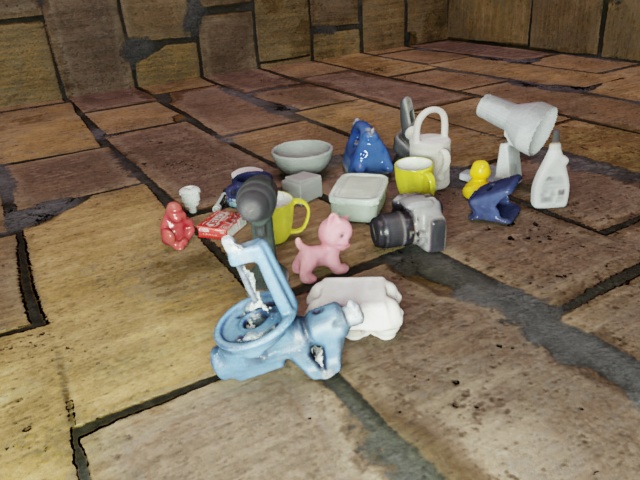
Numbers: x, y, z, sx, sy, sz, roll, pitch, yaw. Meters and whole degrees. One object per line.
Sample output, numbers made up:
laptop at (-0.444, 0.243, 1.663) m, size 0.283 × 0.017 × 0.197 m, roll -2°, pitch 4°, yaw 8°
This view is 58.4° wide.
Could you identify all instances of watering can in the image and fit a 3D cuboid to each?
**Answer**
watering can at (0.262, -0.229, 1.393) m, size 0.101 × 0.194 × 0.172 m, roll -25°, pitch 33°, yaw -36°

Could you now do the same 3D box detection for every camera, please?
camera at (0.165, -0.041, 1.129) m, size 0.137 × 0.101 × 0.143 m, roll -10°, pitch 27°, yaw -12°

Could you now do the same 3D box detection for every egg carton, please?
egg carton at (0.052, 0.106, 0.881) m, size 0.150 × 0.069 × 0.107 m, roll -2°, pitch 26°, yaw 4°

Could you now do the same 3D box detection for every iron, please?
iron at (0.113, -0.258, 1.530) m, size 0.119 × 0.141 × 0.257 m, roll -8°, pitch 27°, yaw -9°

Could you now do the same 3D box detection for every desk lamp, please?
desk lamp at (0.442, -0.232, 1.355) m, size 0.202 × 0.214 × 0.118 m, roll 20°, pitch 35°, yaw 39°

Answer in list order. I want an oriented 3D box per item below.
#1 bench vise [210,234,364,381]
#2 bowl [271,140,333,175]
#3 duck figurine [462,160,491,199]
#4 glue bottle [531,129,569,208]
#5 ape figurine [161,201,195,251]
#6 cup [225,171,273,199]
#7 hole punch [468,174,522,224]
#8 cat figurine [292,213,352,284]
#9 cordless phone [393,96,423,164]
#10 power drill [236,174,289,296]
bench vise at (-0.053, 0.083, 0.772) m, size 0.208 × 0.220 × 0.121 m, roll -13°, pitch 28°, yaw -19°
bowl at (-0.045, -0.211, 1.530) m, size 0.167 × 0.075 × 0.167 m, roll -3°, pitch 26°, yaw 2°
duck figurine at (0.370, -0.140, 1.321) m, size 0.077 × 0.086 × 0.104 m, roll -3°, pitch 26°, yaw 1°
glue bottle at (0.501, -0.154, 1.234) m, size 0.078 × 0.173 × 0.037 m, roll -3°, pitch 26°, yaw 1°
ape figurine at (-0.299, -0.035, 1.186) m, size 0.078 × 0.092 × 0.075 m, roll -22°, pitch 32°, yaw -33°
cup at (-0.157, -0.094, 1.286) m, size 0.118 × 0.095 × 0.091 m, roll -26°, pitch 34°, yaw -37°
hole punch at (0.372, -0.093, 1.220) m, size 0.100 × 0.091 × 0.109 m, roll 11°, pitch 30°, yaw 27°
cat figurine at (0.010, 0.004, 1.040) m, size 0.128 × 0.118 × 0.067 m, roll -17°, pitch 29°, yaw -24°
cordless phone at (0.253, -0.305, 1.559) m, size 0.094 × 0.185 × 0.148 m, roll 7°, pitch 28°, yaw 20°
power drill at (-0.099, -0.011, 0.980) m, size 0.075 × 0.209 × 0.229 m, roll -4°, pitch 26°, yaw -1°
